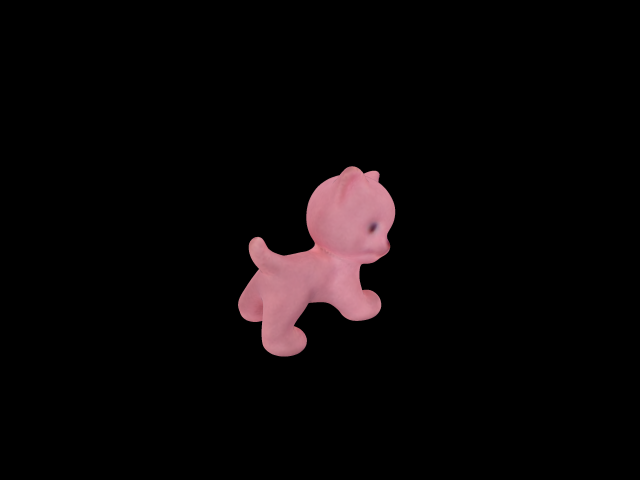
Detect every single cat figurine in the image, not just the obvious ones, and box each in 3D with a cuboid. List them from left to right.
[{"bbox_3d":[0.004,0.001,0.400,0.128,0.118,0.067,-22,39,-30],"label":"cat figurine"}]
